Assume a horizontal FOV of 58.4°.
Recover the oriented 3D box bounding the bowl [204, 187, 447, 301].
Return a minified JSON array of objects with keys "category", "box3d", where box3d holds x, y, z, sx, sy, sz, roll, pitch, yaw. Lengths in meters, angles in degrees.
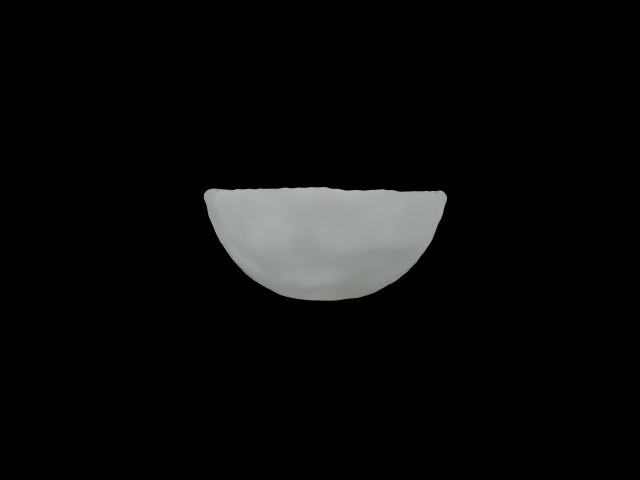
[{"category":"bowl","box3d":[0.004,0.001,0.400,0.167,0.075,0.167,0,5,0]}]
